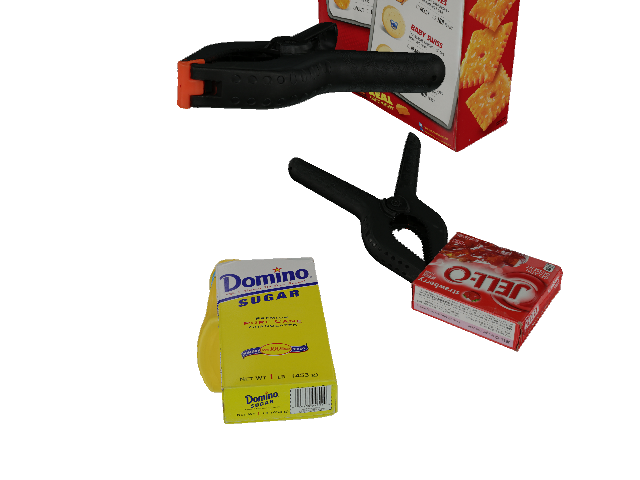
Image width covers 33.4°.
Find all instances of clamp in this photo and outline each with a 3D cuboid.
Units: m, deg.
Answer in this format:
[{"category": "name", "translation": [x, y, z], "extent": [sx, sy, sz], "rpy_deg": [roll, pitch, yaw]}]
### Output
[{"category": "clamp", "translation": [-0.020, -0.112, 0.676], "extent": [0.171, 0.039, 0.120], "rpy_deg": [-8, 20, -30]}, {"category": "clamp", "translation": [0.066, -0.031, 1.151], "extent": [0.164, 0.210, 0.036], "rpy_deg": [-9, -36, -18]}]

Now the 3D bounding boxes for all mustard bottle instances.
[{"category": "mustard bottle", "translation": [-0.098, 0.076, 1.166], "extent": [0.058, 0.096, 0.191], "rpy_deg": [0, 28, 0]}]

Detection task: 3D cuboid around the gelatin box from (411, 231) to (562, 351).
[{"category": "gelatin box", "translation": [0.123, 0.035, 0.787], "extent": [0.089, 0.030, 0.073], "rpy_deg": [21, 43, 27]}]

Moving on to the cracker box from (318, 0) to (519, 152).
[{"category": "cracker box", "translation": [0.074, -0.199, 0.827], "extent": [0.072, 0.214, 0.164], "rpy_deg": [-30, 47, -30]}]

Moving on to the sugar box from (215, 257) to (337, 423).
[{"category": "sugar box", "translation": [-0.042, 0.080, 0.916], "extent": [0.093, 0.048, 0.176], "rpy_deg": [-3, 36, -7]}]
